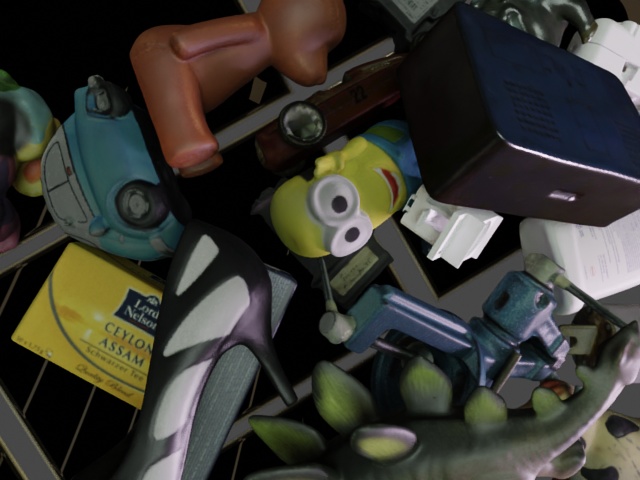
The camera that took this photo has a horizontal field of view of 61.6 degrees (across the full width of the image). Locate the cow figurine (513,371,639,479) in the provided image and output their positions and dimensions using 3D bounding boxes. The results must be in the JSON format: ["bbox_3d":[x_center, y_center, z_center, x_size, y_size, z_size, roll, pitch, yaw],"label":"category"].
[{"bbox_3d":[0.274,0.198,0.520,0.195,0.085,0.127,9,96,-4],"label":"cow figurine"}]

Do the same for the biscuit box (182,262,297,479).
[{"bbox_3d":[-0.089,0.108,0.422,0.063,0.059,0.202,26,88,-8],"label":"biscuit box"}]

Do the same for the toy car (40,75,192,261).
[{"bbox_3d":[-0.179,-0.048,0.454,0.103,0.109,0.161,-23,90,-2],"label":"toy car"}]

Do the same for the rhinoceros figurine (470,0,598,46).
[{"bbox_3d":[0.201,-0.218,0.507,0.112,0.073,0.190,35,87,-7],"label":"rhinoceros figurine"}]

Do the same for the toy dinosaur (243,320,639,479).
[{"bbox_3d":[0.029,0.199,0.406,0.198,0.105,0.471,40,111,-13],"label":"toy dinosaur"}]

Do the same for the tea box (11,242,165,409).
[{"bbox_3d":[-0.162,0.083,0.478,0.169,0.068,0.098,29,88,-5],"label":"tea box"}]

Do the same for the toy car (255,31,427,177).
[{"bbox_3d":[0.031,-0.122,0.470,0.202,0.089,0.053,-34,86,-15],"label":"toy car"}]

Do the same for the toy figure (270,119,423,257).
[{"bbox_3d":[0.039,-0.048,0.463,0.180,0.089,0.082,-40,95,-31],"label":"toy figure"}]

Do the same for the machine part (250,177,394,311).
[{"bbox_3d":[-0.001,-0.002,0.509,0.139,0.039,0.084,40,94,-7],"label":"machine part"}]

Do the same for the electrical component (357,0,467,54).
[{"bbox_3d":[0.102,-0.238,0.510,0.119,0.048,0.075,-41,95,-2],"label":"electrical component"}]

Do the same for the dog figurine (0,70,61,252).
[{"bbox_3d":[-0.289,-0.048,0.387,0.108,0.219,0.191,25,90,-10],"label":"dog figurine"}]

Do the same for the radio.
[{"bbox_3d":[0.173,-0.090,0.427,0.229,0.073,0.131,6,60,-34],"label":"radio"}]

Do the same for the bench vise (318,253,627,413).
[{"bbox_3d":[0.107,0.087,0.458,0.240,0.129,0.223,27,115,-34],"label":"bench vise"}]

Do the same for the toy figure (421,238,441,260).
[{"bbox_3d":[0.139,-0.053,0.514,0.057,0.064,0.154,30,87,-50],"label":"toy figure"}]

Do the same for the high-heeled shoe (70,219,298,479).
[{"bbox_3d":[-0.129,0.101,0.349,0.249,0.086,0.145,-34,91,-9],"label":"high-heeled shoe"}]

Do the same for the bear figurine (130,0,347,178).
[{"bbox_3d":[-0.053,-0.146,0.462,0.196,0.120,0.132,-19,93,-10],"label":"bear figurine"}]

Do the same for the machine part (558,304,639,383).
[{"bbox_3d":[0.345,0.102,0.528,0.243,0.079,0.079,2,91,-7],"label":"machine part"}]
